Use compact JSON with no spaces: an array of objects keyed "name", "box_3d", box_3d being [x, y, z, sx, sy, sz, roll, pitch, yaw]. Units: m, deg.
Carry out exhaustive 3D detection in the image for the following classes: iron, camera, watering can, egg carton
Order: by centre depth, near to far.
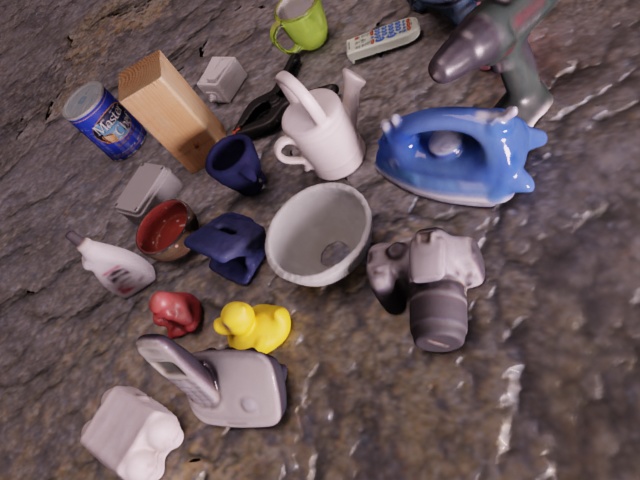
[{"name":"camera","box_3d":[0.127,0.063,0.710,0.142,0.101,0.137,-9,55,24]},{"name":"iron","box_3d":[0.168,-0.135,0.795,0.257,0.142,0.119,7,63,32]},{"name":"egg carton","box_3d":[-0.264,0.272,0.806,0.149,0.070,0.107,15,68,35]},{"name":"watering can","box_3d":[-0.004,-0.195,0.895,0.100,0.195,0.173,22,72,38]}]

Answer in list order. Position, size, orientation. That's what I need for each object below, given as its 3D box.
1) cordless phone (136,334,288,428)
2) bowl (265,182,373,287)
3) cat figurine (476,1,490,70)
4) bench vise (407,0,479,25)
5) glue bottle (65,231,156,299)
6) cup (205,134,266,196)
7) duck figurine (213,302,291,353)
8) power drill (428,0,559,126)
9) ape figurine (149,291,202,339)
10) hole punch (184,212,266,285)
[{"name":"cordless phone","box_3d":[-0.135,0.170,0.727,0.147,0.186,0.094,-9,55,24]},{"name":"bowl","box_3d":[0.008,0.003,0.834,0.167,0.075,0.167,-14,53,20]},{"name":"cat figurine","box_3d":[0.271,-0.328,0.884,0.067,0.118,0.128,6,63,32]},{"name":"bench vise","box_3d":[0.172,-0.470,0.966,0.206,0.220,0.121,31,77,39]},{"name":"glue bottle","box_3d":[-0.354,0.034,0.948,0.078,0.174,0.037,-35,49,4]},{"name":"cup","box_3d":[-0.127,-0.114,0.974,0.092,0.095,0.117,-46,49,-6]},{"name":"duck figurine","box_3d":[-0.100,0.116,0.810,0.104,0.086,0.077,-20,52,16]},{"name":"power drill","box_3d":[0.248,-0.237,0.775,0.075,0.209,0.230,31,77,40]},{"name":"ape figurine","box_3d":[-0.228,0.108,0.882,0.077,0.092,0.076,23,72,38]},{"name":"hole punch","box_3d":[-0.145,0.001,0.909,0.108,0.091,0.101,20,70,37]}]
